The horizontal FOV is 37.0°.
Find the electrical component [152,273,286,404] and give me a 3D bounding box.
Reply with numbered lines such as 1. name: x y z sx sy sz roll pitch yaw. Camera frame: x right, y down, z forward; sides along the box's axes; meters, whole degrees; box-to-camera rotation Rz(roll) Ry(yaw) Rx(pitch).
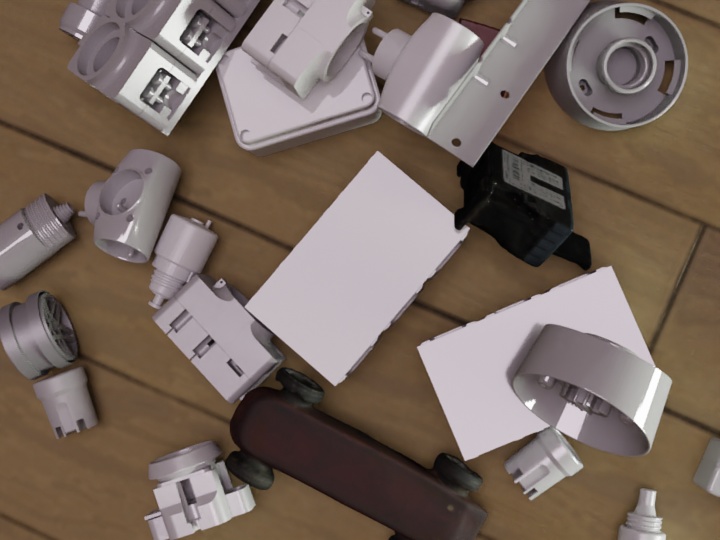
1. electrical component: -0.103 0.048 0.817 0.056 0.050 0.089 -44 85 2

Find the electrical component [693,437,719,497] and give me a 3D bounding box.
1. electrical component: 0.300 0.140 0.780 0.083 0.047 0.075 24 89 5

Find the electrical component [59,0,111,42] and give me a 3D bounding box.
1. electrical component: -0.204 -0.203 0.840 0.045 0.045 0.055 28 90 6

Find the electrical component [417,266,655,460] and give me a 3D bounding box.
1. electrical component: 0.128 0.067 0.791 0.150 0.062 0.089 -23 86 3

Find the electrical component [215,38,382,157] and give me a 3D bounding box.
1. electrical component: -0.045 -0.139 0.817 0.113 0.057 0.078 -16 86 4

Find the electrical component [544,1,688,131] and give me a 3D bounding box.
1. electrical component: 0.193 -0.154 0.807 0.099 0.064 0.099 0 99 -2

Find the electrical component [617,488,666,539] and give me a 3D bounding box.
1. electrical component: 0.208 0.192 0.792 0.035 0.035 0.061 9 85 5

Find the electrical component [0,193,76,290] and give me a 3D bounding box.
1. electrical component: -0.257 -0.025 0.837 0.081 0.043 0.043 -36 85 2

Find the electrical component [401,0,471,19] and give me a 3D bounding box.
1. electrical component: 0.070 -0.242 0.814 0.059 0.054 0.095 26 90 5

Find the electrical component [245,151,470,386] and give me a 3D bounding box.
1. electrical component: 0.000 0.000 0.805 0.089 0.062 0.150 41 91 5

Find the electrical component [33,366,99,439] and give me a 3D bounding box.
1. electrical component: -0.226 0.102 0.831 0.040 0.040 0.046 -19 91 4

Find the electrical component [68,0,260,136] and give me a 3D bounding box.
1. electrical component: -0.143 -0.189 0.799 0.089 0.062 0.150 34 90 46

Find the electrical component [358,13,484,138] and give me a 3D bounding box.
1. electrical component: 0.036 -0.147 0.769 0.079 0.044 0.077 33 94 20

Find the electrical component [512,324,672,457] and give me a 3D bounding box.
1. electrical component: 0.153 0.078 0.709 0.099 0.099 0.064 26 83 5

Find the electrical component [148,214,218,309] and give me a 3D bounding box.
1. electrical component: -0.141 -0.007 0.828 0.040 0.040 0.078 26 90 5

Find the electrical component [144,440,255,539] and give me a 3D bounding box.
1. electrical component: -0.126 0.164 0.810 0.078 0.058 0.057 -19 89 4

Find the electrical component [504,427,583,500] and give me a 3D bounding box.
1. electrical component: 0.135 0.143 0.799 0.046 0.040 0.040 -39 85 8

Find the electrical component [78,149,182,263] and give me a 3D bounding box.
1. electrical component: -0.185 -0.050 0.828 0.079 0.044 0.077 5 67 30

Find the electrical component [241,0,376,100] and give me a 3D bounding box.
1. electrical component: -0.032 -0.172 0.762 0.056 0.050 0.089 37 90 6
